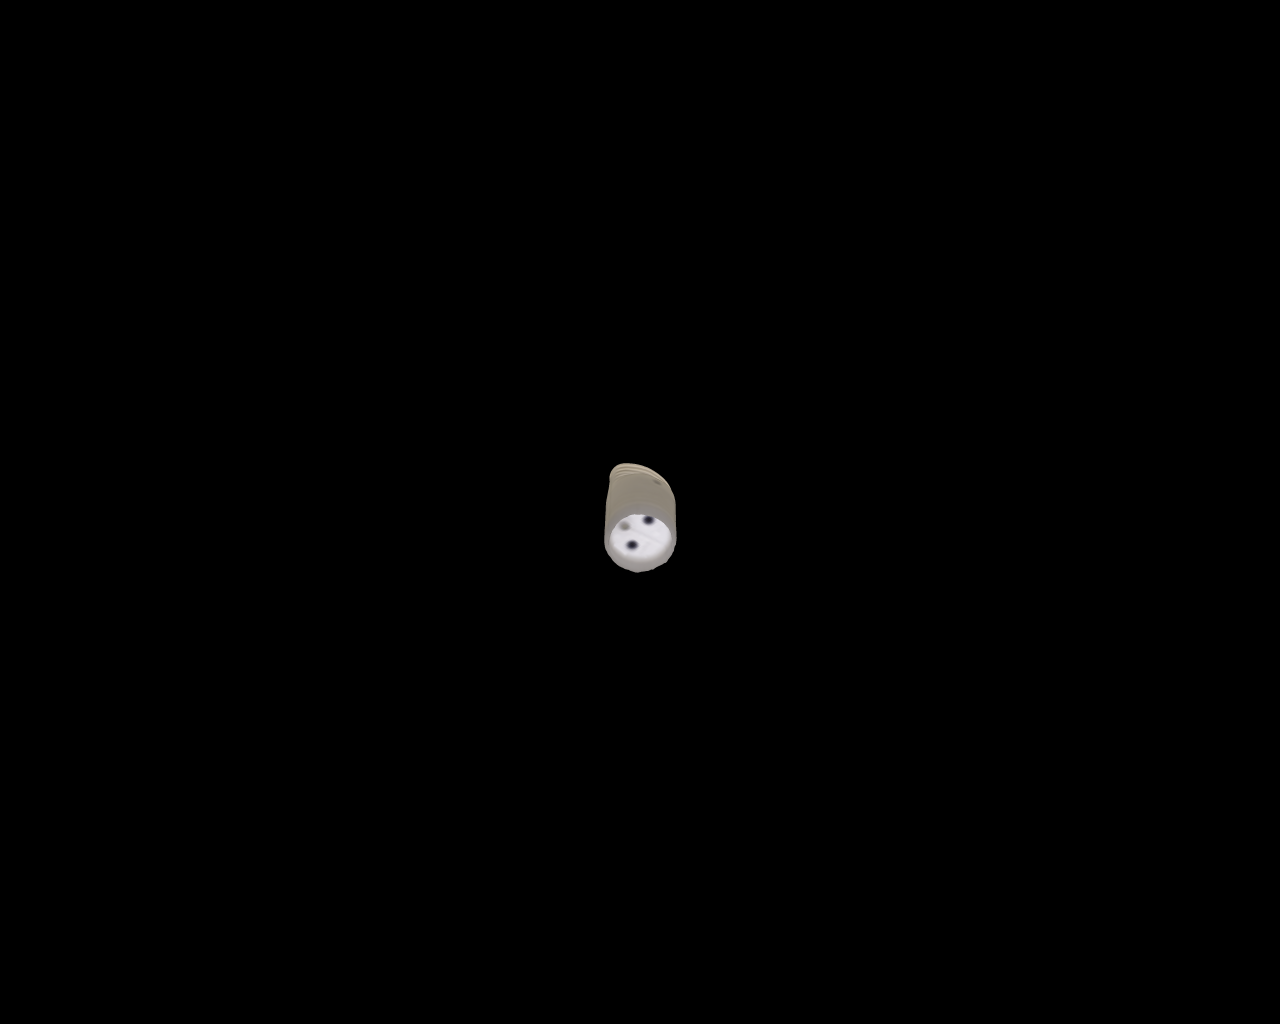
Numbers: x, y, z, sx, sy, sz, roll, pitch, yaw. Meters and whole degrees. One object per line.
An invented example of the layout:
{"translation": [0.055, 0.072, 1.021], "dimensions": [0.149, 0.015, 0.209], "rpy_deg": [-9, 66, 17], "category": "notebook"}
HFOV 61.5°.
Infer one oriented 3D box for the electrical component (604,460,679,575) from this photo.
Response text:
{"translation": [0.001, -0.003, 0.650], "dimensions": [0.043, 0.043, 0.081], "rpy_deg": [0, 32, 0], "category": "electrical component"}
